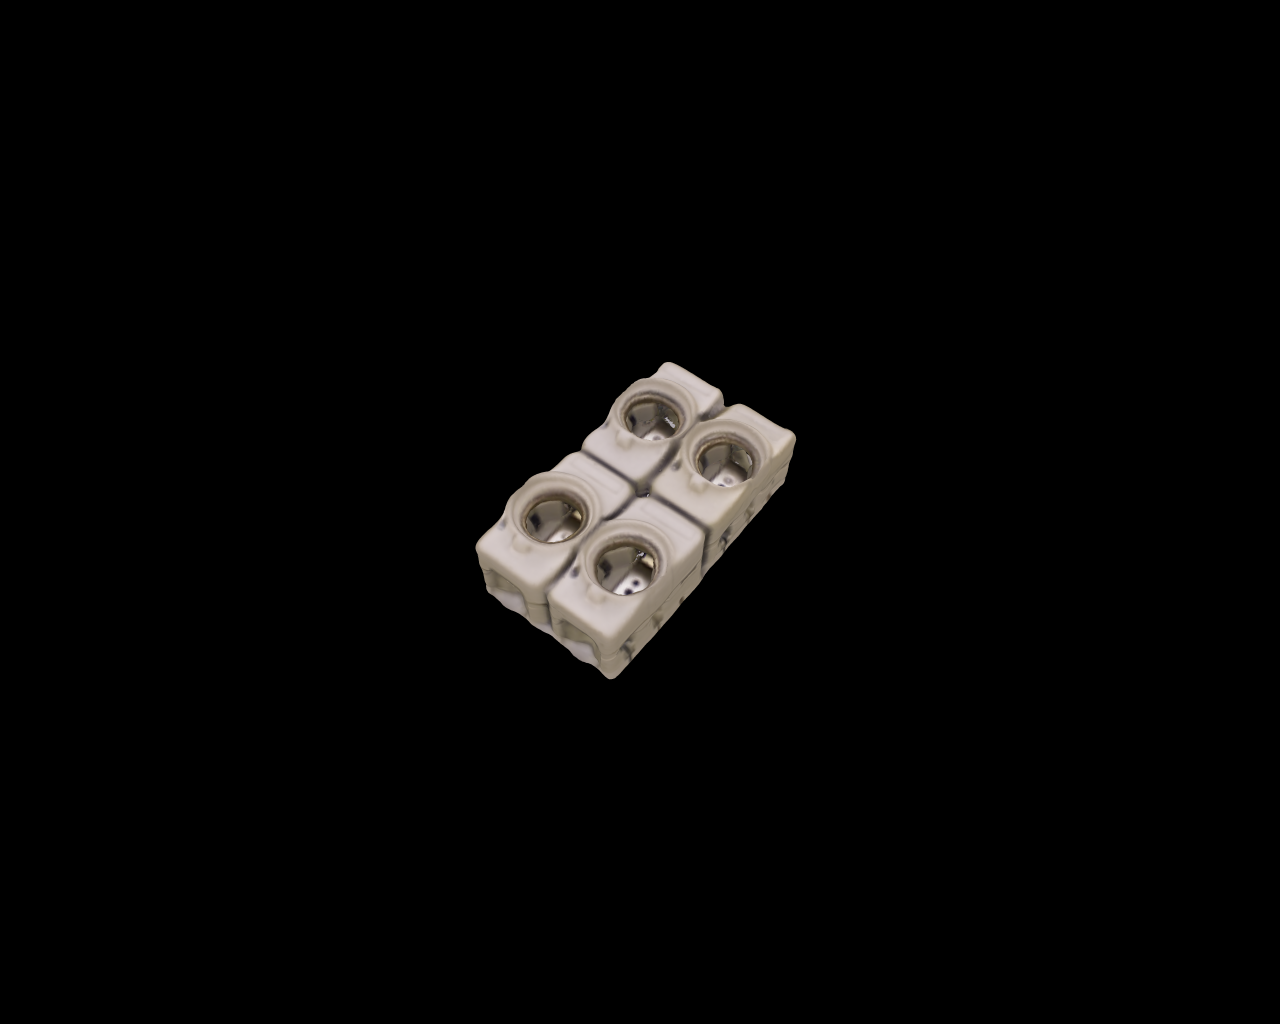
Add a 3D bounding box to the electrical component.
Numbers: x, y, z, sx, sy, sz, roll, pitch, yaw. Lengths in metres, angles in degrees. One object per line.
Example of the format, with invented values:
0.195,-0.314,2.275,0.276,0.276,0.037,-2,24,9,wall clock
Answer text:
0.001,-0.003,0.650,0.105,0.186,0.060,33,-28,20,electrical component
